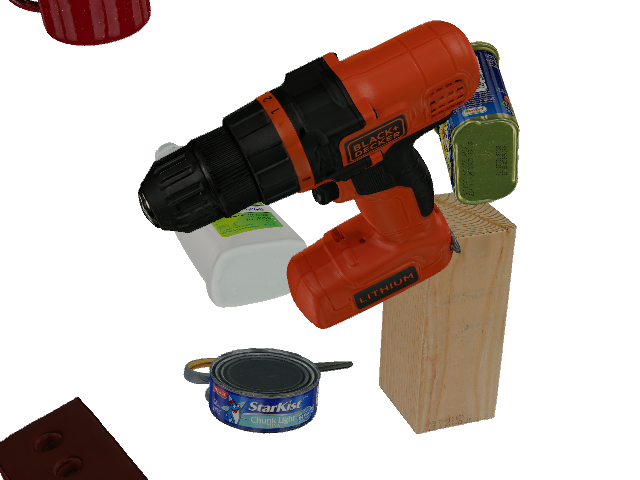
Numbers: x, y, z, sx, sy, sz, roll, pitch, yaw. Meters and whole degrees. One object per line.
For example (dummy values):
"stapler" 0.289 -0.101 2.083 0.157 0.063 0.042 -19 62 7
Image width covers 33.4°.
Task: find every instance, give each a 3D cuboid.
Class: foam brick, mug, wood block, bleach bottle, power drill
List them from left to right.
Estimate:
"mug" -0.183 -0.196 0.790 0.117 0.081 0.093 -3 37 2
"foam brick" -0.119 0.128 0.528 0.052 0.051 0.078 -29 42 -25
"bleach bottle" -0.112 -0.031 1.058 0.102 0.068 0.251 -9 34 -29
"power drill" 0.004 -0.021 0.592 0.184 0.057 0.187 -25 -29 -5
"wood block" 0.117 0.067 1.014 0.090 0.206 0.091 -8 28 -19

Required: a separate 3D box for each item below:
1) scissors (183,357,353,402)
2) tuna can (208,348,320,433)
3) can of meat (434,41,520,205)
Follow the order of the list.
"scissors" -0.051 0.157 1.191 0.201 0.016 0.096 4 25 -13
"tuna can" -0.044 0.115 0.824 0.086 0.034 0.086 4 17 -1
"can of meat" 0.123 -0.091 0.846 0.057 0.084 0.102 -10 -39 2
